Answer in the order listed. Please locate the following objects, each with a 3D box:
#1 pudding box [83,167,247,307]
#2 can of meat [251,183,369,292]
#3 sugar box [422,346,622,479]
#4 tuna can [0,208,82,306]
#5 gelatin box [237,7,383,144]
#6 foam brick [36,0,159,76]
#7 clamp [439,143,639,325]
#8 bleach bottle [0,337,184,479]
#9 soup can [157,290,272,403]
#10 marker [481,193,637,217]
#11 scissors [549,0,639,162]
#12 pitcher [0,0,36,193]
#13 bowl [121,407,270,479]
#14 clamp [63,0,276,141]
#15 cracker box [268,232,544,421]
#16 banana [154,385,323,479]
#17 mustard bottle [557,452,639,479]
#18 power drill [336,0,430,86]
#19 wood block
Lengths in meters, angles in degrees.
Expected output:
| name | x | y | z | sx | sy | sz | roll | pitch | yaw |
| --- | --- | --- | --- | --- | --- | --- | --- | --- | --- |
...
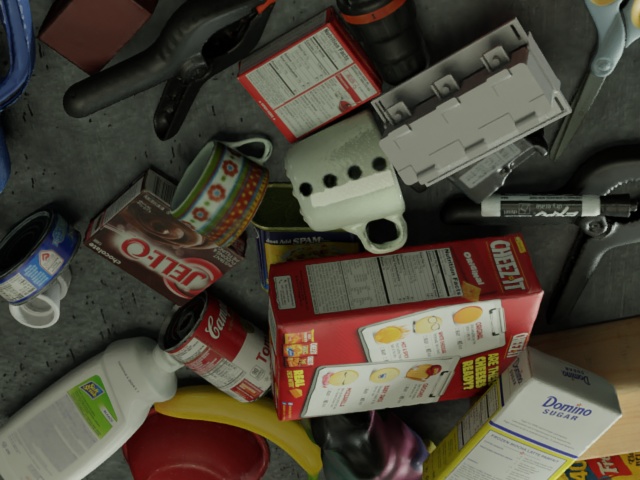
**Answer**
| name | x | y | z | sx | sy | sz | roll | pitch | yaw |
| --- | --- | --- | --- | --- | --- | --- | --- | --- | --- |
| pudding box | -0.133 | -0.001 | 0.929 | 0.113 | 0.039 | 0.090 | 37 | 124 | -25 |
| can of meat | -0.006 | 0.001 | 0.910 | 0.102 | 0.057 | 0.084 | 0 | 132 | 4 |
| sugar box | 0.172 | 0.175 | 0.935 | 0.093 | 0.048 | 0.176 | 24 | 124 | -14 |
| tuna can | -0.249 | 0.013 | 0.920 | 0.086 | 0.086 | 0.033 | -28 | 122 | 25 |
| gelatin box | -0.007 | -0.126 | 0.818 | 0.089 | 0.030 | 0.073 | -27 | 123 | 23 |
| foam brick | -0.159 | -0.169 | 0.777 | 0.051 | 0.053 | 0.078 | 37 | 124 | -24 |
| clamp | 0.216 | -0.025 | 0.883 | 0.164 | 0.036 | 0.210 | 35 | 126 | -21 |
| bleach bottle | -0.220 | 0.174 | 1.059 | 0.251 | 0.068 | 0.102 | -34 | 94 | 27 |
| soup can | -0.091 | 0.099 | 0.993 | 0.069 | 0.068 | 0.102 | -36 | 120 | 29 |
| marker | 0.190 | -0.028 | 0.852 | 0.121 | 0.020 | 0.020 | 0 | 131 | 12 |
| scissors | 0.199 | -0.147 | 0.792 | 0.096 | 0.016 | 0.202 | 27 | 128 | -16 |
| pitcher | -0.295 | -0.130 | 0.776 | 0.149 | 0.144 | 0.243 | 35 | 146 | 33 |
| bowl | -0.135 | 0.245 | 1.131 | 0.162 | 0.055 | 0.162 | 2 | 131 | 2 |
| clamp | -0.097 | -0.132 | 0.800 | 0.172 | 0.039 | 0.120 | -32 | 166 | 14 |
| cracker box | 0.064 | 0.075 | 0.901 | 0.213 | 0.072 | 0.164 | -7 | 144 | -6 |
| banana | -0.068 | 0.188 | 1.076 | 0.197 | 0.037 | 0.069 | 31 | 95 | -12 |
| mustard bottle | 0.281 | 0.228 | 1.055 | 0.192 | 0.096 | 0.058 | -7 | 129 | 10 |
| power drill | 0.094 | -0.200 | 0.728 | 0.188 | 0.057 | 0.184 | -17 | 130 | 17 |
| wood block | 0.248 | 0.141 | 0.988 | 0.206 | 0.090 | 0.091 | -12 | 128 | 14 |
